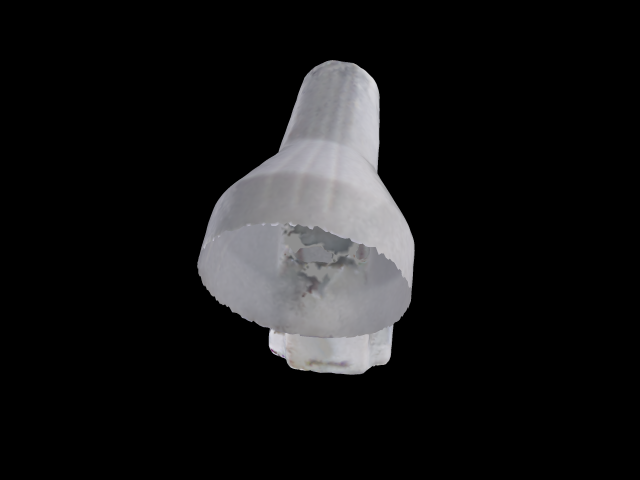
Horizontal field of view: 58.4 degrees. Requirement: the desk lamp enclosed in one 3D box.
[{"bbox_3d":[0.004,0.001,0.400,0.118,0.214,0.203,5,40,7],"label":"desk lamp"}]
